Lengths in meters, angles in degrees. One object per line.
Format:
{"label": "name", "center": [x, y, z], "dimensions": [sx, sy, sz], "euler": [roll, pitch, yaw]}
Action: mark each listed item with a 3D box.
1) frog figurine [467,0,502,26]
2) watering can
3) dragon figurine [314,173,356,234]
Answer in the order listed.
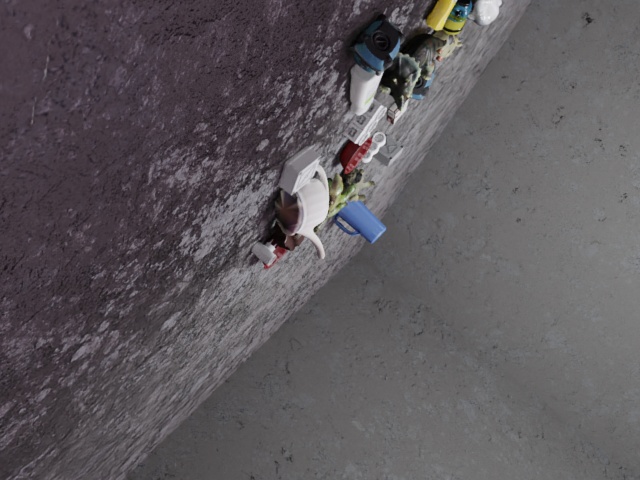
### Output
{"label": "frog figurine", "center": [0.633, -0.892, 1.935], "dimensions": [0.138, 0.124, 0.157], "euler": [-23, 169, -28]}
{"label": "watering can", "center": [-0.042, -0.072, 1.652], "dimensions": [0.227, 0.104, 0.342], "euler": [-24, 119, -49]}
{"label": "dragon figurine", "center": [0.006, -0.095, 1.887], "dimensions": [0.248, 0.122, 0.401], "euler": [-54, 174, -51]}
